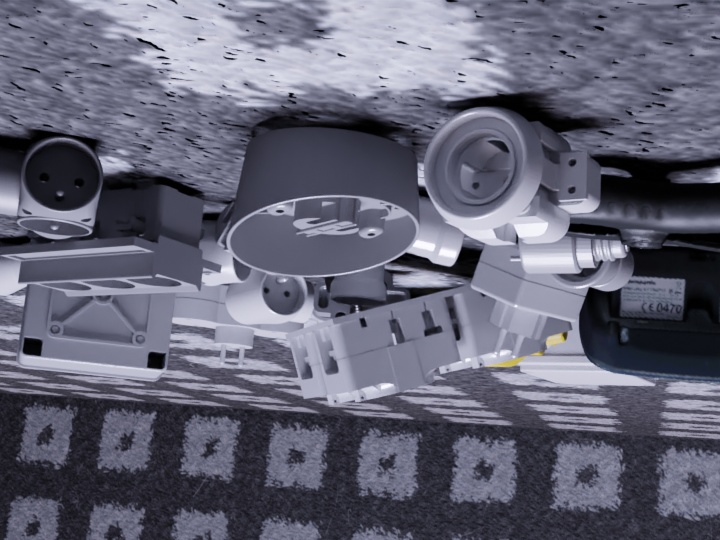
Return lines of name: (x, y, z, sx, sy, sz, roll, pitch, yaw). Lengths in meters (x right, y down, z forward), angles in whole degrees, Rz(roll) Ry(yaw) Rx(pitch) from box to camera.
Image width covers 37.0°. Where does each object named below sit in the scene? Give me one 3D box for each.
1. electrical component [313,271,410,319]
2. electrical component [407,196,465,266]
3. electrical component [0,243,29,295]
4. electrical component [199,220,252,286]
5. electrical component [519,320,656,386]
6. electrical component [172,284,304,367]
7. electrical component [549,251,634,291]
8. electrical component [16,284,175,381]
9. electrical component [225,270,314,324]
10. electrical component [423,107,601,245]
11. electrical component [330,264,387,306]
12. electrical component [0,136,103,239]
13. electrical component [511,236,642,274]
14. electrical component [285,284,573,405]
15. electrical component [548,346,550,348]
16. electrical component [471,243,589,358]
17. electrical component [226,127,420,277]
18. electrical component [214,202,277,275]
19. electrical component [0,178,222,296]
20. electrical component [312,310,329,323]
electrical component: (0.002, 0.031, 0.903, 0.078, 0.058, 0.057, 4, 166, 2)
electrical component: (0.037, -0.026, 0.646, 0.046, 0.040, 0.040, 12, 168, -5)
electrical component: (-0.274, -0.004, 0.883, 0.065, 0.044, 0.044, -8, 163, 33)
electrical component: (-0.113, -0.010, 0.775, 0.077, 0.043, 0.079, 2, 169, 15)
electrical component: (0.222, 0.077, 1.040, 0.109, 0.056, 0.109, -2, 167, 32)
electrical component: (-0.119, 0.055, 1.025, 0.138, 0.073, 0.052, 11, 168, -27)
electrical component: (0.151, -0.007, 0.694, 0.044, 0.044, 0.065, -2, 172, 31)
electrical component: (-0.196, 0.023, 0.813, 0.109, 0.108, 0.056, 8, 166, -17)
electrical component: (-0.065, 0.024, 0.926, 0.079, 0.044, 0.077, 11, 167, -28)
electrical component: (0.066, -0.043, 0.503, 0.078, 0.058, 0.057, -2, 170, 31)
electrical component: (0.000, 0.000, 0.772, 0.040, 0.046, 0.040, 4, 169, 1)
electrical component: (-0.190, -0.048, 0.615, 0.079, 0.044, 0.077, 8, 168, -17)
electrical component: (0.130, -0.018, 0.642, 0.078, 0.040, 0.040, 0, 168, 23)
electrical component: (0.053, 0.051, 0.810, 0.186, 0.060, 0.105, -13, 176, -23)
electrical component: (0.155, 0.053, 0.993, 0.040, 0.040, 0.046, -2, 162, 29)
electrical component: (0.112, 0.024, 0.738, 0.066, 0.076, 0.047, 14, -172, -40)
electrical component: (-0.017, -0.035, 0.559, 0.099, 0.064, 0.099, 5, 169, 1)
electrical component: (-0.068, -0.022, 0.711, 0.040, 0.040, 0.046, -5, 160, 41)
electrical component: (-0.161, -0.019, 0.699, 0.121, 0.063, 0.079, -3, 166, 33)
electrical component: (-0.024, 0.038, 0.991, 0.044, 0.044, 0.065, 3, 164, 10)
